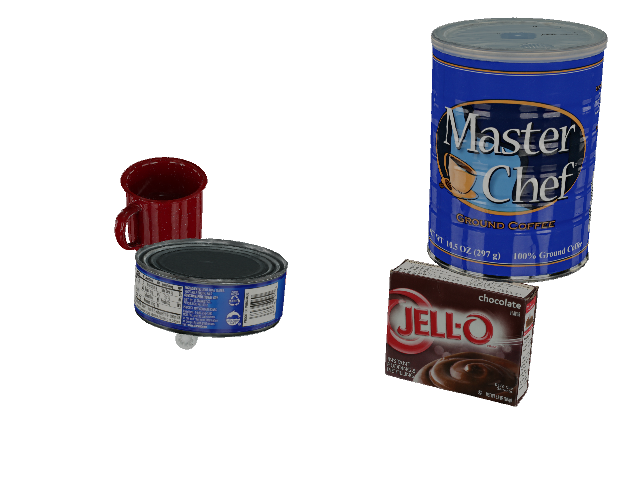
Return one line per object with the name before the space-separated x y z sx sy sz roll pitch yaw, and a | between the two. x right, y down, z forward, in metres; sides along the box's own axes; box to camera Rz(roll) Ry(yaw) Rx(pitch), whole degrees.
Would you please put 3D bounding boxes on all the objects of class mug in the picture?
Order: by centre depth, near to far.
mug | -0.178 -0.028 1.166 0.093 0.081 0.117 25 40 26

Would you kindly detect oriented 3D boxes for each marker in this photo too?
marker | -0.115 0.066 1.001 0.020 0.020 0.121 0 22 5

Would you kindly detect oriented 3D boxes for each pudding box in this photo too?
pudding box | 0.108 0.070 0.827 0.114 0.090 0.039 10 22 23

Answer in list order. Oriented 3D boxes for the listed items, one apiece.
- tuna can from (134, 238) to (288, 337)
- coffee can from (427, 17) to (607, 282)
tuna can | -0.062 0.026 0.603 0.086 0.034 0.086 5 14 -1
coffee can | 0.118 -0.058 0.656 0.103 0.140 0.103 -1 22 0
